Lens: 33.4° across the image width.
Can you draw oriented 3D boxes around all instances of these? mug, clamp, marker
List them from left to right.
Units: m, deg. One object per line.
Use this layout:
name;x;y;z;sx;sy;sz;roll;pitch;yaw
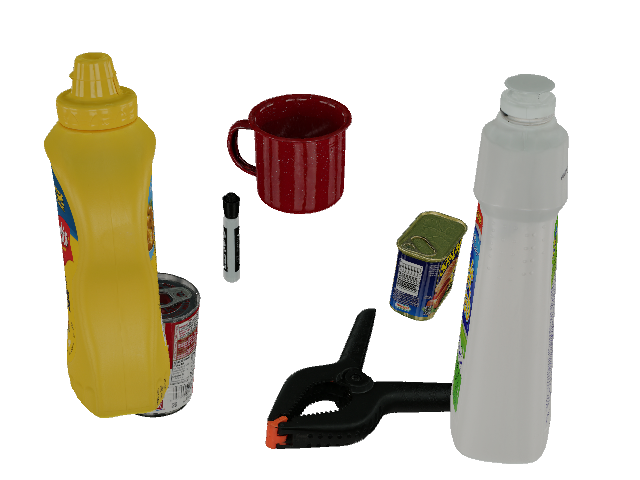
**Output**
marker;-0.099;-0.003;1.187;0.020;0.121;0.020;2;40;-2
mug;-0.030;-0.079;0.978;0.117;0.081;0.093;8;35;12
clamp;0.041;0.141;0.972;0.165;0.036;0.209;28;38;33

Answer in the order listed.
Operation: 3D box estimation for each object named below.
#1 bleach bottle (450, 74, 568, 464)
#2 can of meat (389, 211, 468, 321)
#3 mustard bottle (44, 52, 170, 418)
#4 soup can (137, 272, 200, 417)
bleach bottle;0.121;0.015;0.670;0.068;0.251;0.102;4;31;8
can of meat;0.118;0.029;1.181;0.057;0.084;0.102;19;33;18
mustard bottle;-0.115;-0.007;0.579;0.058;0.192;0.096;-5;26;-12
soup can;-0.137;0.087;0.887;0.068;0.102;0.068;6;31;-4
